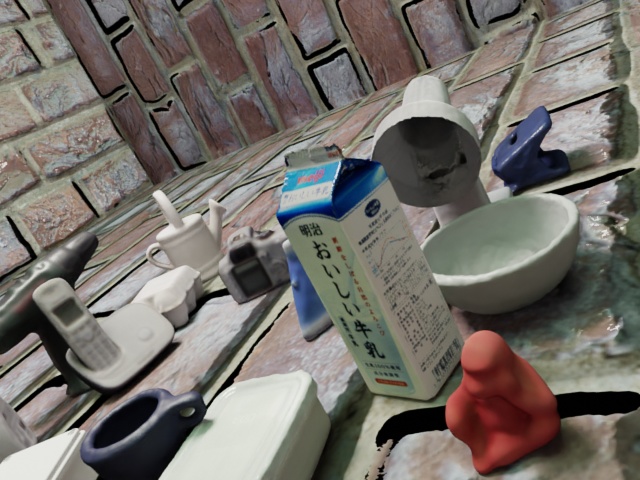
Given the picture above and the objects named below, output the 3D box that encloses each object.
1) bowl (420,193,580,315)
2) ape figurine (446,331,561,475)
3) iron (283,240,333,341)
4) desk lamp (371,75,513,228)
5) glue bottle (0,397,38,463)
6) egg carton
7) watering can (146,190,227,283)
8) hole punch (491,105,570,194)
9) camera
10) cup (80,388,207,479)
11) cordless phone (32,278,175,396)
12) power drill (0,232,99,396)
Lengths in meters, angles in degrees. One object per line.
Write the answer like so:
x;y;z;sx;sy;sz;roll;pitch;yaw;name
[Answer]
0.182;0.024;0.574;0.167;0.075;0.167;-24;18;9;bowl
0.124;0.105;0.400;0.077;0.092;0.076;-8;26;46;ape figurine
0.007;0.003;0.776;0.118;0.142;0.259;-16;21;32;iron
0.152;-0.088;0.703;0.117;0.214;0.203;-19;19;25;desk lamp
-0.432;0.221;0.741;0.037;0.173;0.078;-32;18;-14;glue bottle
-0.266;0.105;1.002;0.107;0.069;0.150;-24;18;11;egg carton
-0.267;-0.017;1.142;0.173;0.194;0.100;-39;21;-34;watering can
0.294;-0.131;0.823;0.101;0.091;0.109;-20;19;23;hole punch
-0.096;0.016;0.956;0.143;0.101;0.136;-26;18;5;camera
-0.144;0.195;0.529;0.117;0.095;0.091;-26;18;3;cup
-0.317;0.119;0.844;0.093;0.185;0.148;-11;23;40;cordless phone
-0.397;0.126;0.903;0.075;0.209;0.230;-11;24;41;power drill
